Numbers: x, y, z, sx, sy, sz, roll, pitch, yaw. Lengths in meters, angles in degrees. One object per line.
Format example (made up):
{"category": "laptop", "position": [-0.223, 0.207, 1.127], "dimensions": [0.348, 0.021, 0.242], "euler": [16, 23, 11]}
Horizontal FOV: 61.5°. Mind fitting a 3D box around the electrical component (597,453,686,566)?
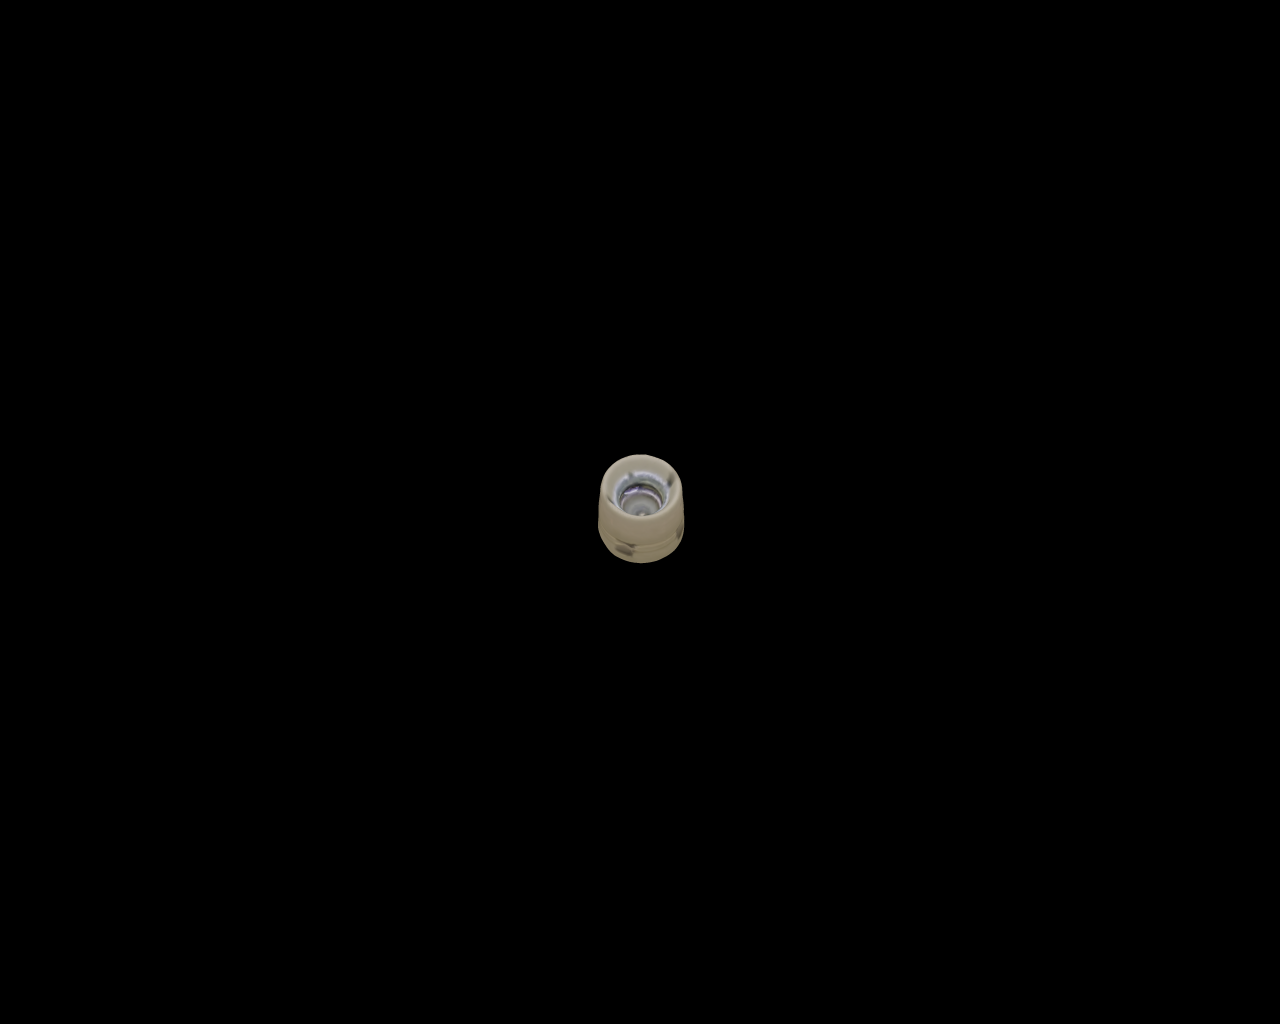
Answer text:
{"category": "electrical component", "position": [0.001, -0.003, 0.650], "dimensions": [0.055, 0.055, 0.047], "euler": [0, -34, 0]}
